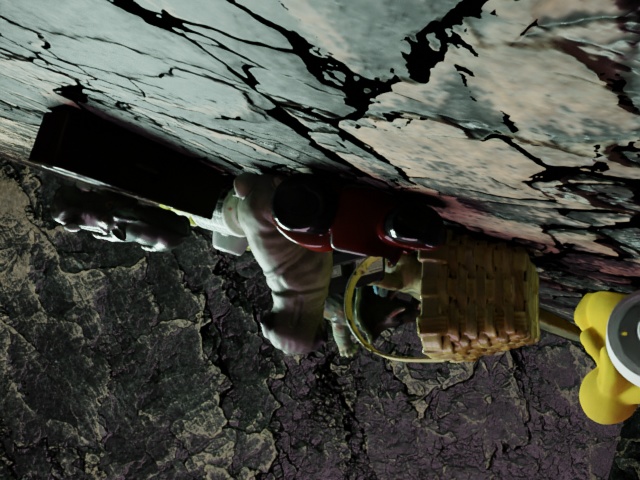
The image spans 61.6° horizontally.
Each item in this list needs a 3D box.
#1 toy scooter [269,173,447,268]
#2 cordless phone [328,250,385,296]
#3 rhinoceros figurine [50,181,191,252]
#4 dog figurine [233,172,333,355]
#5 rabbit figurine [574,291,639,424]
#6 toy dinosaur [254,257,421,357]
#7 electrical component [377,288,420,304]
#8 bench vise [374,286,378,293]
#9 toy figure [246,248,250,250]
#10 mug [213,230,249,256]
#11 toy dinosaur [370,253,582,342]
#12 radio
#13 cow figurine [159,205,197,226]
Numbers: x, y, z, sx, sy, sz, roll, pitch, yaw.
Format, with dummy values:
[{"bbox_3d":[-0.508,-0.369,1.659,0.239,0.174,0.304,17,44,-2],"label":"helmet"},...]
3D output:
[{"bbox_3d":[0.043,-0.014,0.564,0.184,0.075,0.135,12,173,20],"label":"toy scooter"},{"bbox_3d":[0.013,-0.005,0.831,0.147,0.088,0.184,-15,-146,-16],"label":"cordless phone"},{"bbox_3d":[-0.272,-0.026,0.740,0.190,0.073,0.112,19,178,-44],"label":"rhinoceros figurine"},{"bbox_3d":[-0.051,0.031,0.648,0.172,0.190,0.121,22,166,-15],"label":"dog figurine"},{"bbox_3d":[0.395,0.159,0.692,0.122,0.173,0.162,21,-179,11],"label":"rabbit figurine"},{"bbox_3d":[0.003,0.096,1.065,0.405,0.131,0.192,28,146,20],"label":"toy dinosaur"},{"bbox_3d":[0.173,0.129,1.150,0.119,0.074,0.048,24,177,-24],"label":"electrical component"},{"bbox_3d":[0.159,0.097,1.307,0.223,0.129,0.240,28,154,-10],"label":"bench vise"},{"bbox_3d":[-0.157,-0.020,1.223,0.082,0.089,0.180,25,177,-12],"label":"toy figure"},{"bbox_3d":[-0.148,-0.029,0.936,0.081,0.107,0.109,16,178,9],"label":"mug"},{"bbox_3d":[0.229,0.079,0.867,0.472,0.105,0.198,26,-172,31],"label":"toy dinosaur"},{"bbox_3d":[-0.258,-0.097,0.726,0.229,0.073,0.131,22,174,-43],"label":"radio"},{"bbox_3d":[-0.285,-0.068,1.273,0.167,0.068,0.098,20,-178,8],"label":"cow figurine"}]
